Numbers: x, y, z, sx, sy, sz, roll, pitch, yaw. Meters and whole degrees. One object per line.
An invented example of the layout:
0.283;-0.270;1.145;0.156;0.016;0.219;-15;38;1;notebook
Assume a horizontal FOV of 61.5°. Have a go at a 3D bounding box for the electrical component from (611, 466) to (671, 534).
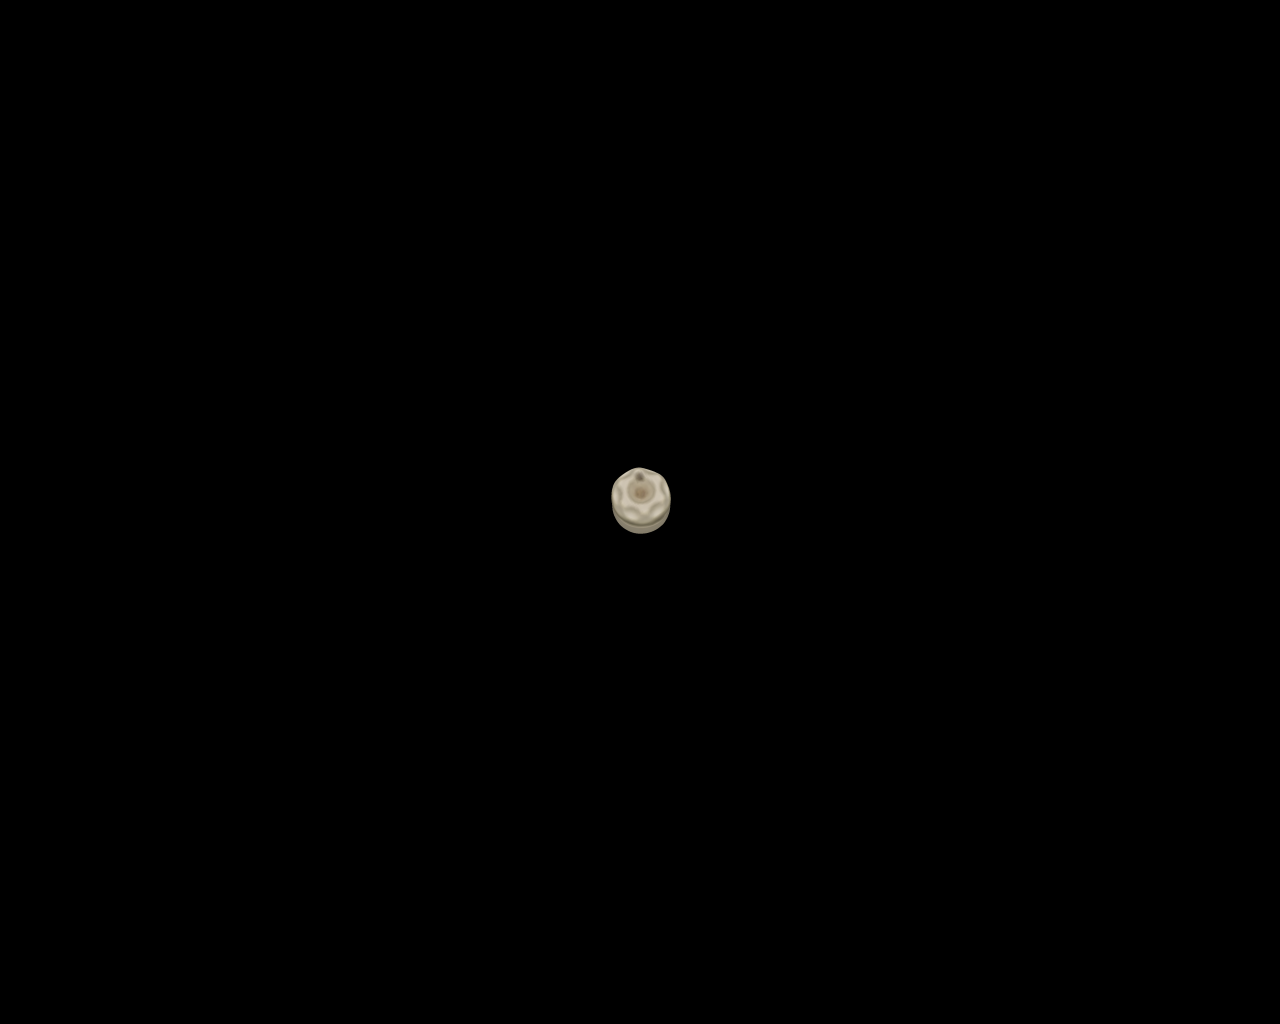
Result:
0.001;-0.003;0.650;0.035;0.035;0.061;0;-19;0;electrical component
